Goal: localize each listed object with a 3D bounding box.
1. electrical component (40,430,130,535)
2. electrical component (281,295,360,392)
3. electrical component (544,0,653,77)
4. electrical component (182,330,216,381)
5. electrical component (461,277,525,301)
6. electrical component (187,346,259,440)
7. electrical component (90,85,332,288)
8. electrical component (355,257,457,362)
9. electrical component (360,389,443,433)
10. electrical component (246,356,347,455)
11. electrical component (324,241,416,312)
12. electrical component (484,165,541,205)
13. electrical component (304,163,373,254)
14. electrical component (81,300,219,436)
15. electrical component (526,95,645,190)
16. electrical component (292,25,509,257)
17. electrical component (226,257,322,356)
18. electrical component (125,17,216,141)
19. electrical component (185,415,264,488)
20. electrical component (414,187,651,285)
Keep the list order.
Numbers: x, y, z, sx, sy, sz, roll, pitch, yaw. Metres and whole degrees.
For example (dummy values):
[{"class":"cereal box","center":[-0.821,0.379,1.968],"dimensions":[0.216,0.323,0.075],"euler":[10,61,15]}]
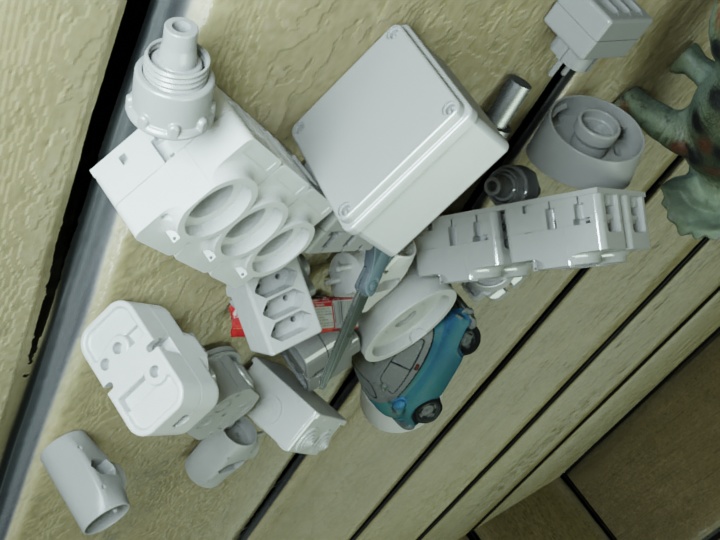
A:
[{"class":"electrical component","center":[-0.226,0.182,0.920],"dimensions":[0.043,0.077,0.079],"euler":[-40,160,6]},{"class":"electrical component","center":[-0.039,0.067,1.012],"dimensions":[0.059,0.053,0.095],"euler":[-32,159,-14]},{"class":"electrical component","center":[0.175,-0.180,0.837],"dimensions":[0.066,0.047,0.076],"euler":[-15,150,-45]},{"class":"electrical component","center":[-0.155,0.089,0.866],"dimensions":[0.057,0.058,0.078],"euler":[-30,159,-26]},{"class":"electrical component","center":[0.143,-0.002,1.156],"dimensions":[0.078,0.058,0.057],"euler":[-39,162,6]},{"class":"electrical component","center":[-0.133,0.108,0.952],"dimensions":[0.080,0.051,0.080],"euler":[-32,159,-14]},{"class":"electrical component","center":[-0.085,-0.047,0.680],"dimensions":[0.089,0.061,0.150],"euler":[-39,160,6]},{"class":"electrical component","center":[0.033,0.032,1.043],"dimensions":[0.108,0.060,0.108],"euler":[-32,159,-14]},{"class":"electrical component","center":[0.047,0.135,1.242],"dimensions":[0.099,0.099,0.064],"euler":[-33,153,-12]},{"class":"electrical component","center":[-0.071,0.134,1.044],"dimensions":[0.048,0.100,0.100],"euler":[-51,159,1]},{"class":"electrical component","center":[0.000,0.000,0.946],"dimensions":[0.079,0.043,0.077],"euler":[-12,148,-49]},{"class":"electrical component","center":[0.139,-0.077,1.006],"dimensions":[0.043,0.043,0.062],"euler":[-48,155,27]},{"class":"electrical component","center":[-0.012,-0.050,0.808],"dimensions":[0.055,0.050,0.089],"euler":[-48,157,27]},{"class":"electrical component","center":[-0.150,0.072,0.781],"dimensions":[0.054,0.095,0.059],"euler":[-43,159,14]},{"class":"electrical component","center":[0.205,-0.110,0.972],"dimensions":[0.099,0.099,0.064],"euler":[-23,149,-33]},{"class":"electrical component","center":[0.023,-0.085,0.697],"dimensions":[0.109,0.108,0.056],"euler":[-43,136,15]},{"class":"electrical component","center":[-0.078,0.016,0.823],"dimensions":[0.047,0.083,0.076],"euler":[-26,-165,-27]},{"class":"electrical component","center":[-0.098,-0.103,0.567],"dimensions":[0.048,0.048,0.062],"euler":[-23,149,-34]},{"class":"electrical component","center":[-0.133,0.184,1.126],"dimensions":[0.079,0.043,0.077],"euler":[-10,146,-52]},{"class":"electrical component","center":[0.153,-0.027,0.972],"dimensions":[0.186,0.060,0.105],"euler":[-9,176,36]}]
